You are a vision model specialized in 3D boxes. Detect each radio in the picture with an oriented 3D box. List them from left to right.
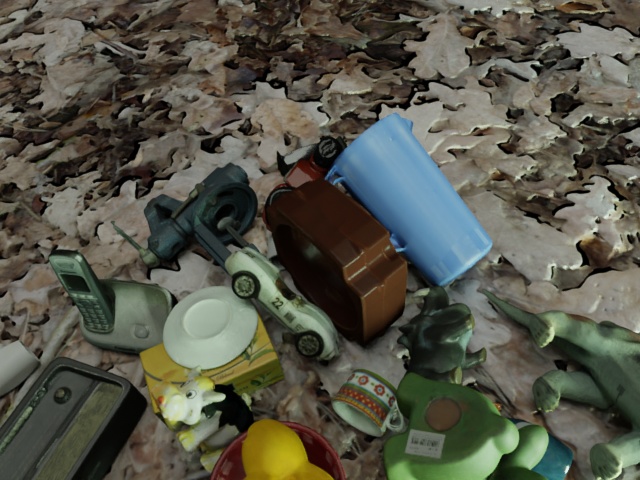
[{"bbox_3d":[-0.338,0.268,0.672,0.131,0.073,0.229,17,56,18],"label":"radio"}]

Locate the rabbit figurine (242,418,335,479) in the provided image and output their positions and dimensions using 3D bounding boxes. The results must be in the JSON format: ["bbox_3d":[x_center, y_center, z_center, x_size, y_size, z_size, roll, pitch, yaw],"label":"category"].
[{"bbox_3d":[-0.056,0.263,0.553,0.162,0.121,0.173,9,36,10],"label":"rabbit figurine"}]

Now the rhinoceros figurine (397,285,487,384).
[{"bbox_3d":[0.153,0.139,0.699,0.112,0.073,0.190,-14,35,31],"label":"rhinoceros figurine"}]

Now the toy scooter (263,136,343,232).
[{"bbox_3d":[-0.028,-0.081,0.889,0.075,0.135,0.184,36,80,0],"label":"toy scooter"}]

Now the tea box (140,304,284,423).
[{"bbox_3d":[-0.145,0.170,0.730,0.170,0.068,0.098,-24,53,-11],"label":"tea box"}]

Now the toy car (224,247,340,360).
[{"bbox_3d":[-0.048,0.088,0.737,0.202,0.073,0.056,42,99,1],"label":"toy car"}]

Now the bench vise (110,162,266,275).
[{"bbox_3d":[-0.173,-0.012,0.844,0.224,0.128,0.241,-37,54,-17],"label":"bench vise"}]

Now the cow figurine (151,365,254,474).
[{"bbox_3d":[-0.131,0.203,0.640,0.098,0.167,0.068,-35,52,-17],"label":"cow figurine"}]

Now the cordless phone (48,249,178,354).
[{"bbox_3d":[-0.280,0.076,0.745,0.147,0.184,0.089,6,49,11],"label":"cordless phone"}]

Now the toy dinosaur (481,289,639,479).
[{"bbox_3d":[0.375,0.178,0.640,0.192,0.131,0.405,1,39,-22],"label":"toy dinosaur"}]

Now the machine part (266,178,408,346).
[{"bbox_3d":[0.024,0.029,0.734,0.087,0.200,0.202,-34,56,-19],"label":"machine part"}]

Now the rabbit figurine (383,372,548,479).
[{"bbox_3d":[0.164,0.231,0.579,0.159,0.170,0.121,-10,39,22],"label":"rabbit figurine"}]

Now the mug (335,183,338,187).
[{"bbox_3d":[0.080,-0.085,0.892,0.110,0.080,0.107,1,61,-3],"label":"mug"}]

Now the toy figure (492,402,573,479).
[{"bbox_3d":[0.220,0.233,0.650,0.155,0.057,0.064,24,20,24],"label":"toy figure"}]

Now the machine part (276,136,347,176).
[{"bbox_3d":[-0.009,-0.149,0.978,0.139,0.039,0.084,-15,57,-7],"label":"machine part"}]
